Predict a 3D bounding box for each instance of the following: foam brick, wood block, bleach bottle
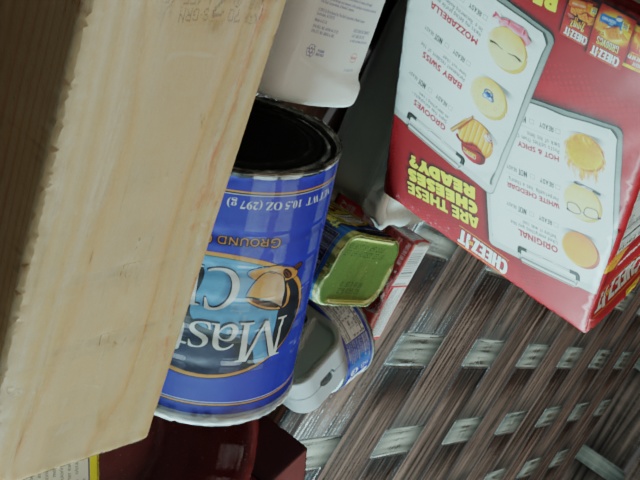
[{"bbox_3d":[-0.048,0.194,0.895,0.051,0.053,0.078,-39,151,-32],"label":"foam brick"},{"bbox_3d":[-0.101,-0.018,0.414,0.090,0.091,0.206,-11,130,-48],"label":"wood block"},{"bbox_3d":[0.023,-0.195,0.542,0.102,0.068,0.251,-9,126,-62],"label":"bleach bottle"}]

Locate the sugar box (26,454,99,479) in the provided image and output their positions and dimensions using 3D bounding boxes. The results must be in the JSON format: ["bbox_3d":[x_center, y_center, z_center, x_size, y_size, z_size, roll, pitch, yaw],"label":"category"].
[{"bbox_3d":[-0.193,0.109,0.452,0.175,0.093,0.048,-7,104,-46],"label":"sugar box"}]

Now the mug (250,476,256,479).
[{"bbox_3d":[-0.088,0.213,0.822,0.081,0.093,0.117,-15,98,-61],"label":"mug"}]

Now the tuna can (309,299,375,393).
[{"bbox_3d":[-0.003,0.070,0.785,0.033,0.086,0.086,-34,147,-37],"label":"tuna can"}]

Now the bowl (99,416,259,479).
[{"bbox_3d":[-0.113,0.108,0.616,0.161,0.055,0.162,10,75,-42],"label":"bowl"}]

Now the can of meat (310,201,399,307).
[{"bbox_3d":[-0.005,0.001,0.701,0.057,0.084,0.102,-63,155,10],"label":"can of meat"}]

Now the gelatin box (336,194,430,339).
[{"bbox_3d":[0.029,0.021,0.797,0.030,0.073,0.089,-3,124,-59],"label":"gelatin box"}]

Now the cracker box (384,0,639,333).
[{"bbox_3d":[0.124,-0.077,0.598,0.072,0.164,0.214,-34,147,-29],"label":"cracker box"}]

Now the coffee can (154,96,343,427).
[{"bbox_3d":[-0.052,0.007,0.540,0.102,0.103,0.140,-23,132,-49],"label":"coffee can"}]
